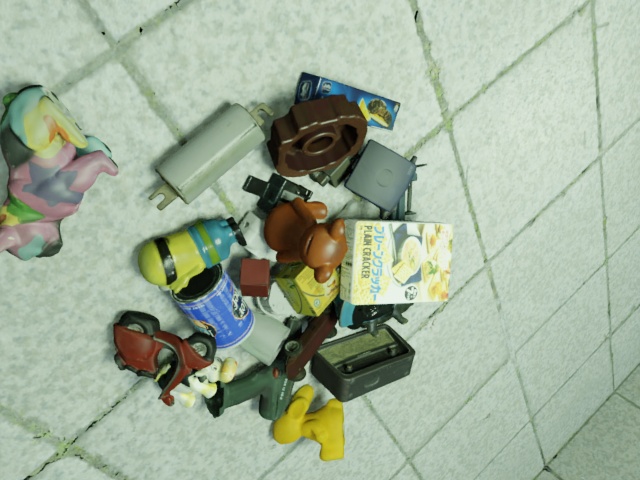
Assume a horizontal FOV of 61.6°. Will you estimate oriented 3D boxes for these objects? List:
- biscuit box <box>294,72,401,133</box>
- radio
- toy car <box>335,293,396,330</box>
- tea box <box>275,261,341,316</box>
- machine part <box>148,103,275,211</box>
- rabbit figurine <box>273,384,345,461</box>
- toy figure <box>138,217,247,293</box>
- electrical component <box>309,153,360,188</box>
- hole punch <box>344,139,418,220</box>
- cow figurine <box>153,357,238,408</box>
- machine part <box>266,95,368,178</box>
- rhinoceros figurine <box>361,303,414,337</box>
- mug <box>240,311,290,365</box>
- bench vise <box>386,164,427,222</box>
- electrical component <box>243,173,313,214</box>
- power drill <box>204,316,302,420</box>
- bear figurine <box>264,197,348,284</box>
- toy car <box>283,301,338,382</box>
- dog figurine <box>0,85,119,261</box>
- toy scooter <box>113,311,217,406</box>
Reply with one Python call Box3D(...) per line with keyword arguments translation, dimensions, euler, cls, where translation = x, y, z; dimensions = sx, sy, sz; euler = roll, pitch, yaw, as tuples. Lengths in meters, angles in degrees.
Box3D(translation=(0.053, -0.248, 0.979), dimensions=(0.202, 0.063, 0.059), euler=(4, 110, -39), cls="biscuit box")
Box3D(translation=(0.105, 0.286, 1.269), dimensions=(0.229, 0.131, 0.073), euler=(-13, 123, -31), cls="radio")
Box3D(translation=(0.091, 0.115, 1.151), dimensions=(0.161, 0.103, 0.109), euler=(-13, 128, -31), cls="toy car")
Box3D(translation=(0.003, 0.059, 1.063), dimensions=(0.169, 0.068, 0.098), euler=(-43, 116, -33), cls="tea box")
Box3D(translation=(-0.175, -0.139, 0.861), dimensions=(0.243, 0.079, 0.079), euler=(-43, 132, -9), cls="machine part")
Box3D(translation=(-0.029, 0.430, 1.252), dimensions=(0.173, 0.122, 0.162), euler=(-6, 101, 10), cls="rabbit figurine")
Box3D(translation=(-0.218, 0.015, 0.912), dimensions=(0.180, 0.082, 0.089), euler=(-30, 111, -11), cls="toy figure")
Box3D(translation=(0.028, -0.145, 1.034), dimensions=(0.102, 0.045, 0.078), euler=(-49, 162, 0), cls="electrical component")
Box3D(translation=(0.117, -0.123, 1.042), dimensions=(0.142, 0.116, 0.092), euler=(-61, 168, 3), cls="hole punch")
Box3D(translation=(-0.231, 0.243, 0.995), dimensions=(0.167, 0.068, 0.098), euler=(-34, 119, 32), cls="cow figurine")
Box3D(translation=(-0.005, -0.176, 0.916), dimensions=(0.179, 0.056, 0.179), euler=(-19, 161, -7), cls="machine part")
Box3D(translation=(0.165, 0.149, 1.285), dimensions=(0.190, 0.073, 0.112), euler=(-28, 118, -19), cls="rhinoceros figurine")
Box3D(translation=(-0.119, 0.178, 1.065), dimensions=(0.080, 0.107, 0.109), euler=(-63, 175, 32), cls="mug")
Box3D(translation=(0.170, -0.047, 1.149), dimensions=(0.223, 0.129, 0.240), euler=(3, 92, -28), cls="bench vise")
Box3D(translation=(-0.079, -0.082, 0.984), dimensions=(0.119, 0.048, 0.074), euler=(24, 98, -44), cls="electrical component")
Box3D(translation=(-0.137, 0.277, 1.126), dimensions=(0.207, 0.086, 0.231), euler=(-6, 110, -42), cls="power drill")
Box3D(translation=(-0.005, -0.003, 0.911), dimensions=(0.132, 0.196, 0.120), euler=(7, 100, -43), cls="bear figurine")
Box3D(translation=(-0.022, 0.207, 1.124), dimensions=(0.202, 0.053, 0.089), euler=(-46, 143, -43), cls="toy car")
Box3D(translation=(-0.391, -0.073, 0.717), dimensions=(0.219, 0.109, 0.191), euler=(-43, 133, -6), cls="dog figurine")
Box3D(translation=(-0.278, 0.206, 0.922), dimensions=(0.184, 0.075, 0.135), euler=(19, 90, 1), cls="toy scooter")
